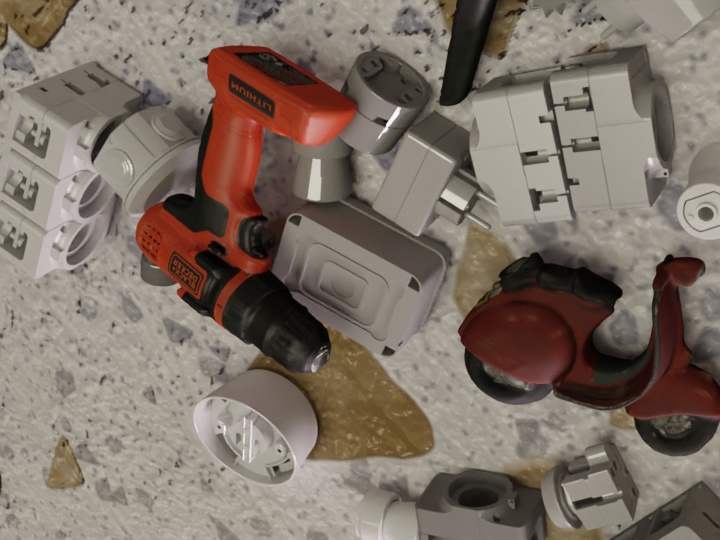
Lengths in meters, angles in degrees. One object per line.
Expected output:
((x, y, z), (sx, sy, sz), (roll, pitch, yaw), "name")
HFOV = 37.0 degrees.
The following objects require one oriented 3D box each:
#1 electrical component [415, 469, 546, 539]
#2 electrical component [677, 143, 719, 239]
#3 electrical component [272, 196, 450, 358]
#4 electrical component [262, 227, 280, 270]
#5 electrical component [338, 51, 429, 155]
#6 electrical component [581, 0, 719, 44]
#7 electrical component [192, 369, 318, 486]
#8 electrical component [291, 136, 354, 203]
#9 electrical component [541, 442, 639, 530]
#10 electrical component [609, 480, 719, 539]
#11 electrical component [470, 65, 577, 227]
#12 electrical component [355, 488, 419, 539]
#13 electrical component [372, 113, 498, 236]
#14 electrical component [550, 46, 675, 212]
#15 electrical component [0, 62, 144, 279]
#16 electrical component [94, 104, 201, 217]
((0.093, 0.193, 0.833), (0.089, 0.050, 0.055), (5, 116, 28), "electrical component")
((0.211, -0.045, 0.637), (0.044, 0.065, 0.044), (13, 120, 23), "electrical component")
((0.000, 0.000, 0.783), (0.113, 0.057, 0.078), (29, 125, 14), "electrical component")
((-0.084, -0.001, 0.830), (0.066, 0.055, 0.048), (38, 127, 7), "electrical component")
((0.011, -0.111, 0.723), (0.055, 0.055, 0.047), (40, 130, 6), "electrical component")
((0.161, -0.164, 0.619), (0.077, 0.043, 0.079), (54, 137, 1), "electrical component")
((-0.087, 0.133, 0.895), (0.099, 0.064, 0.099), (13, 120, 24), "electrical component")
((-0.026, -0.082, 0.764), (0.045, 0.045, 0.055), (15, 120, 22), "electrical component")
((0.166, 0.161, 0.780), (0.055, 0.048, 0.066), (-23, 102, 28), "electrical component")
((0.218, 0.235, 0.778), (0.089, 0.062, 0.150), (45, 127, 2), "electrical component")
((0.107, -0.078, 0.688), (0.056, 0.050, 0.089), (-5, 111, 31), "electrical component")
((0.030, 0.206, 0.879), (0.055, 0.045, 0.045), (11, 119, 24), "electrical component")
((0.060, -0.055, 0.728), (0.077, 0.047, 0.065), (33, 125, 11), "electrical component")
((0.157, -0.086, 0.656), (0.056, 0.050, 0.089), (-3, 113, 30), "electrical component")
((-0.232, -0.076, 0.854), (0.062, 0.089, 0.150), (33, 126, 11), "electrical component")
((-0.157, -0.082, 0.816), (0.051, 0.080, 0.080), (47, 127, 7), "electrical component")
